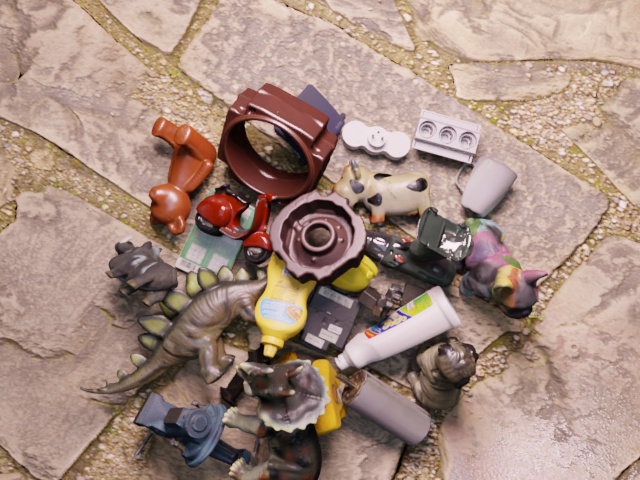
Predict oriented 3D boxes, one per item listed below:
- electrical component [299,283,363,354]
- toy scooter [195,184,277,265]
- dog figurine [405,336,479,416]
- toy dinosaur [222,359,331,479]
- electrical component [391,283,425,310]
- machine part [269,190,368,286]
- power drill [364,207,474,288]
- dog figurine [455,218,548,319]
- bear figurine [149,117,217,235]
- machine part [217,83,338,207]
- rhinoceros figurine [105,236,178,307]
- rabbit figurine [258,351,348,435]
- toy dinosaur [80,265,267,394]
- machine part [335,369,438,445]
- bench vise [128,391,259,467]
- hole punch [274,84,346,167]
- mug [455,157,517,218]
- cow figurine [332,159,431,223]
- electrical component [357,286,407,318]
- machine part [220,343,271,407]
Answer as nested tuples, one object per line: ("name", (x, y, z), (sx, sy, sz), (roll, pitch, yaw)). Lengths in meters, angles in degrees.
("electrical component", (0.010, 0.156, 1.076), (0.115, 0.058, 0.134), (27, 89, 2))
("toy scooter", (-0.150, -0.050, 1.035), (0.184, 0.075, 0.135), (32, 107, 14))
("dog figurine", (0.235, 0.266, 1.009), (0.121, 0.190, 0.172), (-10, 91, 0))
("toy dinosaur", (-0.061, 0.369, 0.956), (0.192, 0.131, 0.404), (-1, 107, 33))
("electrical component", (0.186, 0.123, 1.094), (0.094, 0.021, 0.063), (16, 89, 0))
("machine part", (-0.002, -0.003, 0.984), (0.179, 0.056, 0.179), (-3, 67, 7))
("power drill", (0.172, 0.012, 1.008), (0.232, 0.207, 0.086), (27, 63, -8))
("dog figurine", (0.331, 0.046, 1.000), (0.108, 0.219, 0.191), (-13, 90, -4))
("bear figurine", (-0.290, -0.120, 1.050), (0.120, 0.131, 0.196), (26, 84, 38))
("machine part", (-0.083, -0.171, 1.009), (0.201, 0.201, 0.087), (30, 50, 1))
("rhinoceros figurine", (-0.344, 0.051, 1.023), (0.112, 0.191, 0.073), (-46, 134, -21))
("rabbit figurine", (-0.050, 0.306, 1.048), (0.173, 0.122, 0.162), (-20, 97, 19))
("toy dinosaur", (-0.241, 0.175, 1.050), (0.471, 0.105, 0.198), (-42, 90, -8))
("machine part", (0.130, 0.326, 1.048), (0.243, 0.079, 0.079), (35, 89, -13))
("bench vise", (-0.229, 0.377, 1.024), (0.240, 0.223, 0.129), (37, 45, -21))
("hole punch", (-0.022, -0.232, 1.070), (0.116, 0.092, 0.142), (42, 86, -3))
("mug", (0.319, -0.106, 1.074), (0.110, 0.080, 0.107), (30, 92, 25))
("cow figurine", (0.121, -0.100, 1.068), (0.195, 0.085, 0.127), (-4, 95, 2))
("electrical component", (0.120, 0.116, 1.044), (0.078, 0.102, 0.045), (40, 107, 19))
("machine part", (-0.146, 0.270, 1.071), (0.039, 0.084, 0.139), (34, 102, -28))
